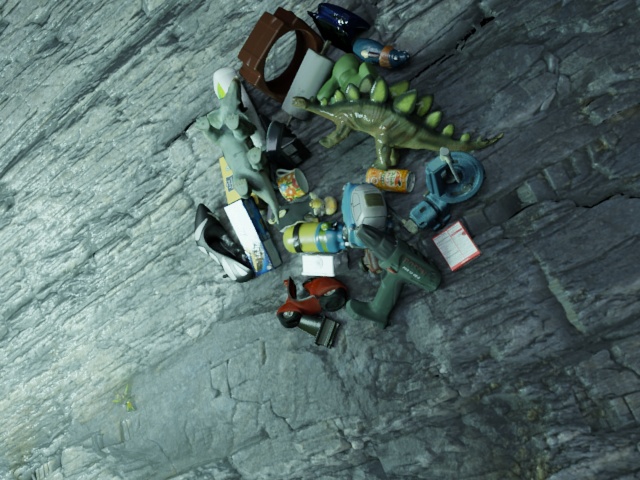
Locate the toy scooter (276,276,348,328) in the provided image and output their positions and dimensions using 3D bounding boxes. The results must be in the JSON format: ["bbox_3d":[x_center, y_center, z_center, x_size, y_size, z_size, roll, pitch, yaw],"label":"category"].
[{"bbox_3d":[-0.029,0.130,1.318,0.184,0.075,0.135,-24,44,-2],"label":"toy scooter"}]

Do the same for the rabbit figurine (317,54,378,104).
[{"bbox_3d":[0.079,-0.384,1.340,0.159,0.121,0.170,-38,49,24],"label":"rabbit figurine"}]

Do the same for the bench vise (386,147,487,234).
[{"bbox_3d":[0.253,-0.115,1.134,0.224,0.240,0.129,-32,65,4],"label":"bench vise"}]

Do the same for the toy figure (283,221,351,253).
[{"bbox_3d":[-0.003,-0.007,1.285,0.180,0.089,0.082,3,96,31],"label":"toy figure"}]

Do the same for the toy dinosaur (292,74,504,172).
[{"bbox_3d":[0.164,-0.259,1.219,0.472,0.105,0.198,19,118,0],"label":"toy dinosaur"}]

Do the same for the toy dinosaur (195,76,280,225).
[{"bbox_3d":[-0.185,-0.203,1.334,0.131,0.192,0.404,-25,83,10],"label":"toy dinosaur"}]

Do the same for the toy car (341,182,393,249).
[{"bbox_3d":[0.109,-0.066,1.204,0.109,0.103,0.161,-2,74,-17],"label":"toy car"}]

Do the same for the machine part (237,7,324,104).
[{"bbox_3d":[-0.099,-0.468,1.375,0.087,0.201,0.201,41,103,28],"label":"machine part"}]

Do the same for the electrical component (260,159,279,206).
[{"bbox_3d":[-0.139,-0.153,1.415,0.048,0.074,0.119,-18,62,24],"label":"electrical component"}]

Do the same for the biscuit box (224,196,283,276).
[{"bbox_3d":[-0.172,-0.012,1.390,0.063,0.059,0.202,-22,96,24],"label":"biscuit box"}]

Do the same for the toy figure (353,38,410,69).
[{"bbox_3d":[0.154,-0.456,1.322,0.155,0.057,0.064,31,77,30],"label":"toy figure"}]

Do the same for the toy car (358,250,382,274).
[{"bbox_3d":[0.122,-0.019,1.284,0.089,0.053,0.202,-17,77,27],"label":"toy car"}]

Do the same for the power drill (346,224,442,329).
[{"bbox_3d":[0.138,0.086,1.197,0.232,0.086,0.207,23,107,-15],"label":"power drill"}]

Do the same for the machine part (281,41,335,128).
[{"bbox_3d":[-0.032,-0.397,1.382,0.079,0.079,0.243,40,112,26],"label":"machine part"}]

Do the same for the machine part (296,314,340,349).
[{"bbox_3d":[-0.020,0.212,1.334,0.139,0.039,0.084,23,99,27],"label":"machine part"}]

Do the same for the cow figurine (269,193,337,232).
[{"bbox_3d":[-0.044,-0.073,1.352,0.167,0.098,0.068,-25,66,23],"label":"cow figurine"}]

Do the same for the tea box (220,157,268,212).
[{"bbox_3d":[-0.204,-0.156,1.463,0.098,0.068,0.169,-21,75,23],"label":"tea box"}]

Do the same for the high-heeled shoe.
[{"bbox_3d":[-0.257,0.002,1.445,0.145,0.086,0.248,-21,91,46],"label":"high-heeled shoe"}]

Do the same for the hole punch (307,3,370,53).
[{"bbox_3d":[0.053,-0.551,1.362,0.142,0.115,0.092,41,94,26],"label":"hole punch"}]

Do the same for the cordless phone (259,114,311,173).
[{"bbox_3d":[-0.117,-0.275,1.390,0.089,0.146,0.184,-37,68,8],"label":"cordless phone"}]
